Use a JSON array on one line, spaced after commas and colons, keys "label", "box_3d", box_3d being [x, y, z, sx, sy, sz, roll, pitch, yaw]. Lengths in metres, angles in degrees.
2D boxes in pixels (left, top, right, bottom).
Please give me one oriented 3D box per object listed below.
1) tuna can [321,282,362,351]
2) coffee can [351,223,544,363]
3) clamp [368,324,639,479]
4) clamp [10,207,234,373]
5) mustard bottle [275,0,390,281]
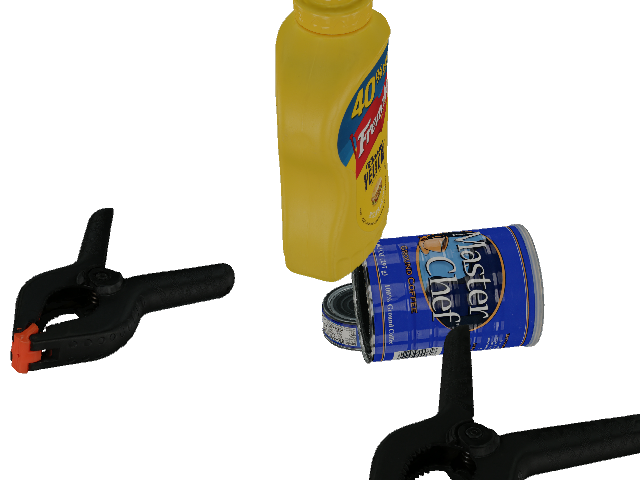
[{"label": "tuna can", "box_3d": [0.044, 0.076, 1.098, 0.086, 0.034, 0.086, -3, 28, 2]}, {"label": "coffee can", "box_3d": [0.102, 0.044, 0.883, 0.140, 0.103, 0.103, -6, 0, -4]}, {"label": "clamp", "box_3d": [0.093, 0.130, 0.688, 0.209, 0.036, 0.165, -26, 39, -33]}, {"label": "clamp", "box_3d": [-0.153, 0.030, 0.721, 0.120, 0.039, 0.171, 25, 31, 28]}, {"label": "mustard bottle", "box_3d": [0.008, -0.073, 0.595, 0.058, 0.192, 0.096, 16, 48, 17]}]
